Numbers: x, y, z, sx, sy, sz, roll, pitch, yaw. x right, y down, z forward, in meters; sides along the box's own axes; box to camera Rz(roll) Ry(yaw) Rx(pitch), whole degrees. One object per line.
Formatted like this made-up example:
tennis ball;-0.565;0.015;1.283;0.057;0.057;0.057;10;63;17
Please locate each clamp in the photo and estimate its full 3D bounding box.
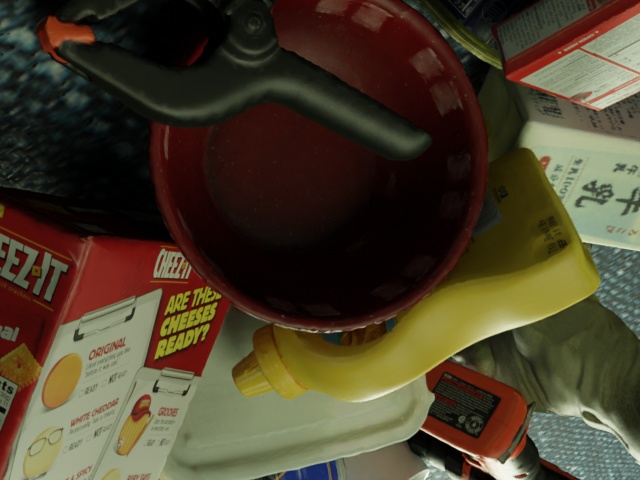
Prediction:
clamp;-0.026;-0.079;0.445;0.171;0.120;0.039;-16;-177;-17

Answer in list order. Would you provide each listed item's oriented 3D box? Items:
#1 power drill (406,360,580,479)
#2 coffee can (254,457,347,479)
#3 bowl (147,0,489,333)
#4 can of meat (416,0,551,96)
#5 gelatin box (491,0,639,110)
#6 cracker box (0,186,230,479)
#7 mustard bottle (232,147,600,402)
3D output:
power drill;0.121;0.156;0.840;0.057;0.185;0.187;-59;142;-15
coffee can;-0.067;0.172;0.742;0.140;0.103;0.103;-6;140;-34
bowl;-0.005;-0.038;0.500;0.162;0.162;0.055;-19;-175;-19
can of meat;0.108;-0.128;0.524;0.101;0.057;0.084;13;124;-49
gelatin box;0.133;-0.093;0.483;0.073;0.030;0.089;-27;158;39
cracker box;-0.128;0.088;0.489;0.214;0.072;0.164;-68;163;4
mustard bottle;0.039;0.031;0.544;0.192;0.096;0.058;-29;126;13
